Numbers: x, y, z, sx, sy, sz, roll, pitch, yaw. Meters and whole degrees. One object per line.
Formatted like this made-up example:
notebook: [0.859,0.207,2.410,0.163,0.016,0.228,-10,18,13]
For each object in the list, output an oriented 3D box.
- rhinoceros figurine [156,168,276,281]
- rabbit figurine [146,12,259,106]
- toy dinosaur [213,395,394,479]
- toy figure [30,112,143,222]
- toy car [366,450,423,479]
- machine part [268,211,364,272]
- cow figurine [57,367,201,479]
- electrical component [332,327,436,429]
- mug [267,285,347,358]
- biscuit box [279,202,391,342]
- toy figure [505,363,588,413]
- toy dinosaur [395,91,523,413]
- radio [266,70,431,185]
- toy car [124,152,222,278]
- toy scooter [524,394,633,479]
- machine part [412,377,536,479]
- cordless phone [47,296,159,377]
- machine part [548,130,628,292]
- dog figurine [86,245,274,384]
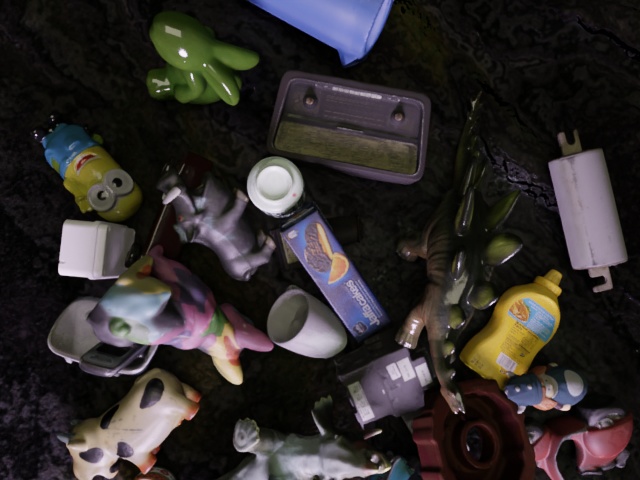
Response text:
rhinoceros figurine: [-0.147,-0.026,0.759,0.112,0.073,0.190,-40,113,-5]
rabbit figurine: [-0.175,-0.244,0.744,0.159,0.170,0.121,25,88,0]
toy dinosaur: [-0.083,0.347,0.741,0.405,0.192,0.131,-43,54,22]
toy figure: [-0.332,-0.104,0.781,0.180,0.089,0.082,43,100,9]
toy car: [0.116,0.362,0.760,0.161,0.103,0.109,35,67,-32]
machine part: [-0.002,-0.002,0.807,0.139,0.039,0.084,-18,80,0]
cow figurine: [-0.277,0.265,0.766,0.127,0.085,0.195,42,90,-6]
electrical component: [0.098,0.195,0.771,0.134,0.058,0.114,-22,116,-2]
mug: [-0.015,0.120,0.776,0.081,0.110,0.107,-41,128,14]
biscuit box: [0.022,0.047,0.763,0.063,0.059,0.202,-33,107,3]
toy figure: [0.323,0.208,0.765,0.154,0.064,0.057,8,123,-37]
toy dinosaur: [0.190,-0.004,0.733,0.105,0.198,0.471,16,55,-12]
radio: [0.044,-0.165,0.795,0.230,0.073,0.131,10,88,-2]
toy car: [-0.214,-0.030,0.791,0.089,0.053,0.202,21,86,-21]
toy scooter: [0.375,0.311,0.785,0.184,0.075,0.135,-17,88,1]
machine part: [0.208,0.275,0.730,0.179,0.056,0.179,9,67,-23]
cordless phone: [-0.303,0.141,0.720,0.147,0.184,0.088,17,92,-1]
machine part: [0.398,-0.045,0.798,0.079,0.079,0.243,-13,87,-2]
dog figurine: [-0.172,0.115,0.714,0.219,0.191,0.108,38,101,-9]
